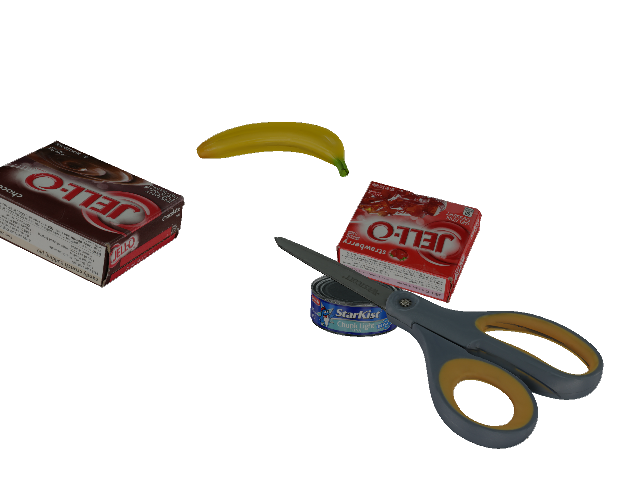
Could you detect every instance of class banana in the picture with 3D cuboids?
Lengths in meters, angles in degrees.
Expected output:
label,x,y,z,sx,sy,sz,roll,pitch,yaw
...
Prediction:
label,x,y,z,sx,sy,sz,roll,pitch,yaw
banana,-0.052,-0.119,1.312,0.198,0.037,0.069,7,39,17

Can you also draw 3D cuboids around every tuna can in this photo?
label,x,y,z,sx,sy,sz,roll,pitch,yaw
tuna can,0.033,0.059,0.996,0.086,0.034,0.086,2,18,-1

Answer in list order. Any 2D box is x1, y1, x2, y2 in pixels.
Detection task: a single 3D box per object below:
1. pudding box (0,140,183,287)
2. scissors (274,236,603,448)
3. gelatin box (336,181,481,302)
label,x,y,z,sx,sy,sz,roll,pitch,yaw
pudding box,-0.163,-0.020,0.718,0.114,0.039,0.089,22,29,17
scissors,0.043,0.050,0.558,0.202,0.016,0.096,16,42,22
gelatin box,0.066,-0.001,0.787,0.089,0.073,0.030,16,-39,15
